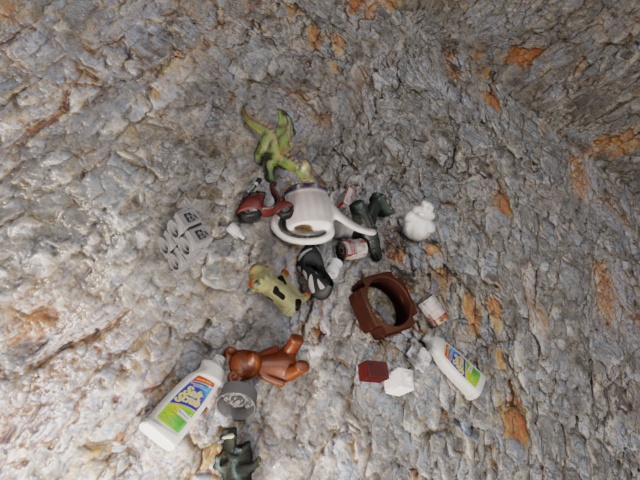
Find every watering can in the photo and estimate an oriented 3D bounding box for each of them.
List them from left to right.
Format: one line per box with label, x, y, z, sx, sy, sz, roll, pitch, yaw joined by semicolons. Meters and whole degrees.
watering can;0.005;-0.087;1.729;0.348;0.102;0.229;-3;61;-10

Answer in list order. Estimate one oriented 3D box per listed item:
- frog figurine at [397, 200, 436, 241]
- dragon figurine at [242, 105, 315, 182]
frog figurine;0.385;-0.070;1.959;0.137;0.156;0.125;31;50;-14
dragon figurine;-0.145;-0.352;1.754;0.123;0.238;0.413;-23;77;-36
